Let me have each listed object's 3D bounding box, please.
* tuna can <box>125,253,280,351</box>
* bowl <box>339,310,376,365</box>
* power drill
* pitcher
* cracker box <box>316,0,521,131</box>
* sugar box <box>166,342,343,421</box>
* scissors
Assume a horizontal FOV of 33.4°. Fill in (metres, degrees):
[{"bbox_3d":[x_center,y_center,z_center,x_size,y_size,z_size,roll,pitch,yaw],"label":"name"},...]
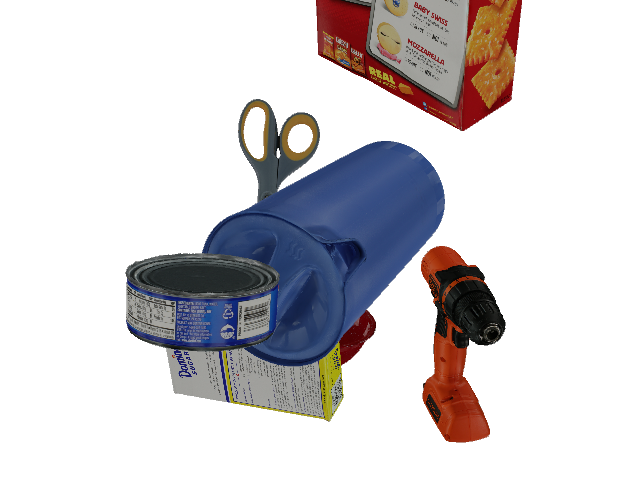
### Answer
[{"bbox_3d":[-0.066,0.034,0.599,0.086,0.034,0.086,3,13,-1],"label":"tuna can"},{"bbox_3d":[-0.013,0.119,1.331,0.162,0.055,0.162,5,22,-2],"label":"bowl"},{"bbox_3d":[0.152,0.119,1.145,0.057,0.188,0.184,-4,23,-8],"label":"power drill"},{"bbox_3d":[0.007,0.001,0.929,0.149,0.145,0.242,23,31,20],"label":"pitcher"},{"bbox_3d":[0.073,-0.213,0.808,0.072,0.214,0.164,-33,50,-30],"label":"cracker box"},{"bbox_3d":[-0.068,0.122,1.077,0.176,0.093,0.048,9,34,21],"label":"sugar box"},{"bbox_3d":[-0.038,-0.053,1.124,0.096,0.202,0.016,-8,-8,-10],"label":"scissors"}]
